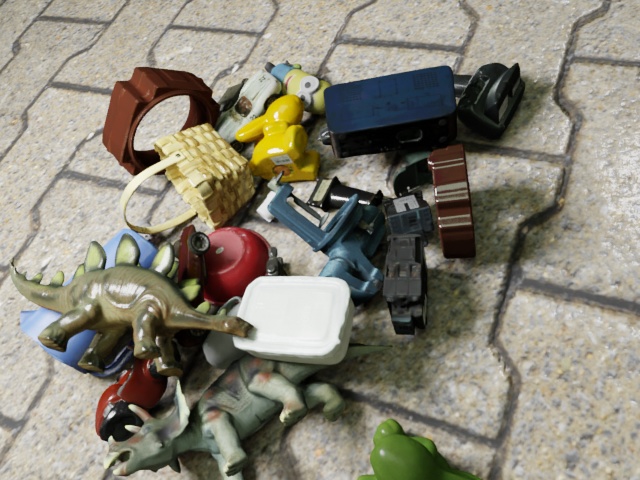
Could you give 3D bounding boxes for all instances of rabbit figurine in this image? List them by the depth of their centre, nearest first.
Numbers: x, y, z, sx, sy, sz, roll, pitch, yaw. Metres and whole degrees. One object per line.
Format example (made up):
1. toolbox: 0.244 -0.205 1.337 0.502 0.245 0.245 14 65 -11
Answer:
1. rabbit figurine: 0.111 0.296 0.652 0.159 0.170 0.121 26 70 28
2. rabbit figurine: -0.075 -0.202 1.051 0.162 0.121 0.173 -9 64 31

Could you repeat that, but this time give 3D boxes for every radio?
1. radio: 0.124 -0.223 0.945 0.230 0.073 0.131 -8 54 10

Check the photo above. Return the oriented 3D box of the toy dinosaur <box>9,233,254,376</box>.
1. toy dinosaur: -0.315 0.092 0.807 0.472 0.104 0.198 4 52 16

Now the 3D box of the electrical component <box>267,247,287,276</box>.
1. electrical component: -0.073 0.063 0.912 0.021 0.063 0.094 -9 58 10

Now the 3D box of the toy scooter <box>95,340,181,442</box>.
1. toy scooter: -0.298 0.225 0.865 0.184 0.075 0.135 -55 35 -3

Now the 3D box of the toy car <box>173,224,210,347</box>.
1. toy car: -0.212 0.076 0.894 0.089 0.053 0.202 -20 67 57

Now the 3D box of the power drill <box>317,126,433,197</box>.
1. power drill: 0.130 -0.174 1.001 0.232 0.085 0.207 -22 48 -2

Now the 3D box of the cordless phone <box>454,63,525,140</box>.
1. cordless phone: 0.280 -0.272 1.025 0.184 0.088 0.146 17 65 36

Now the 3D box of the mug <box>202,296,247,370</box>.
1. mug: -0.141 0.149 0.869 0.107 0.080 0.110 -40 58 4

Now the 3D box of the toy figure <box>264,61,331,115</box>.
1. toy figure: -0.045 -0.324 1.134 0.089 0.082 0.180 -21 41 -36

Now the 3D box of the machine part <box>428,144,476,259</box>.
1. machine part: 0.210 -0.058 0.847 0.056 0.179 0.179 -8 57 15

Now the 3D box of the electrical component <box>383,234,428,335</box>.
1. electrical component: 0.132 0.073 0.818 0.058 0.114 0.134 -2 57 17

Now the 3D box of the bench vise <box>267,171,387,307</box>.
1. bench vise: 0.002 -0.006 0.873 0.240 0.129 0.223 38 63 -6

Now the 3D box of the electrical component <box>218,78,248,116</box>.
1. electrical component: -0.183 -0.308 1.187 0.078 0.045 0.102 -7 50 45

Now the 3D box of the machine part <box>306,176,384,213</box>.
1. machine part: 0.046 -0.080 0.985 0.139 0.039 0.084 9 54 23

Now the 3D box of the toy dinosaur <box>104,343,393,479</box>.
1. toy dinosaur: -0.102 0.230 0.791 0.405 0.131 0.192 -33 52 -15

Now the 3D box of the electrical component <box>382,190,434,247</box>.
1. electrical component: 0.148 -0.033 0.893 0.075 0.047 0.119 -13 27 9

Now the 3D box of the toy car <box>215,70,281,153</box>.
1. toy car: -0.158 -0.259 1.115 0.201 0.056 0.074 -48 57 9

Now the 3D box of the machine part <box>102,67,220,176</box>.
1. machine part: -0.308 -0.227 1.056 0.087 0.201 0.201 44 123 25
